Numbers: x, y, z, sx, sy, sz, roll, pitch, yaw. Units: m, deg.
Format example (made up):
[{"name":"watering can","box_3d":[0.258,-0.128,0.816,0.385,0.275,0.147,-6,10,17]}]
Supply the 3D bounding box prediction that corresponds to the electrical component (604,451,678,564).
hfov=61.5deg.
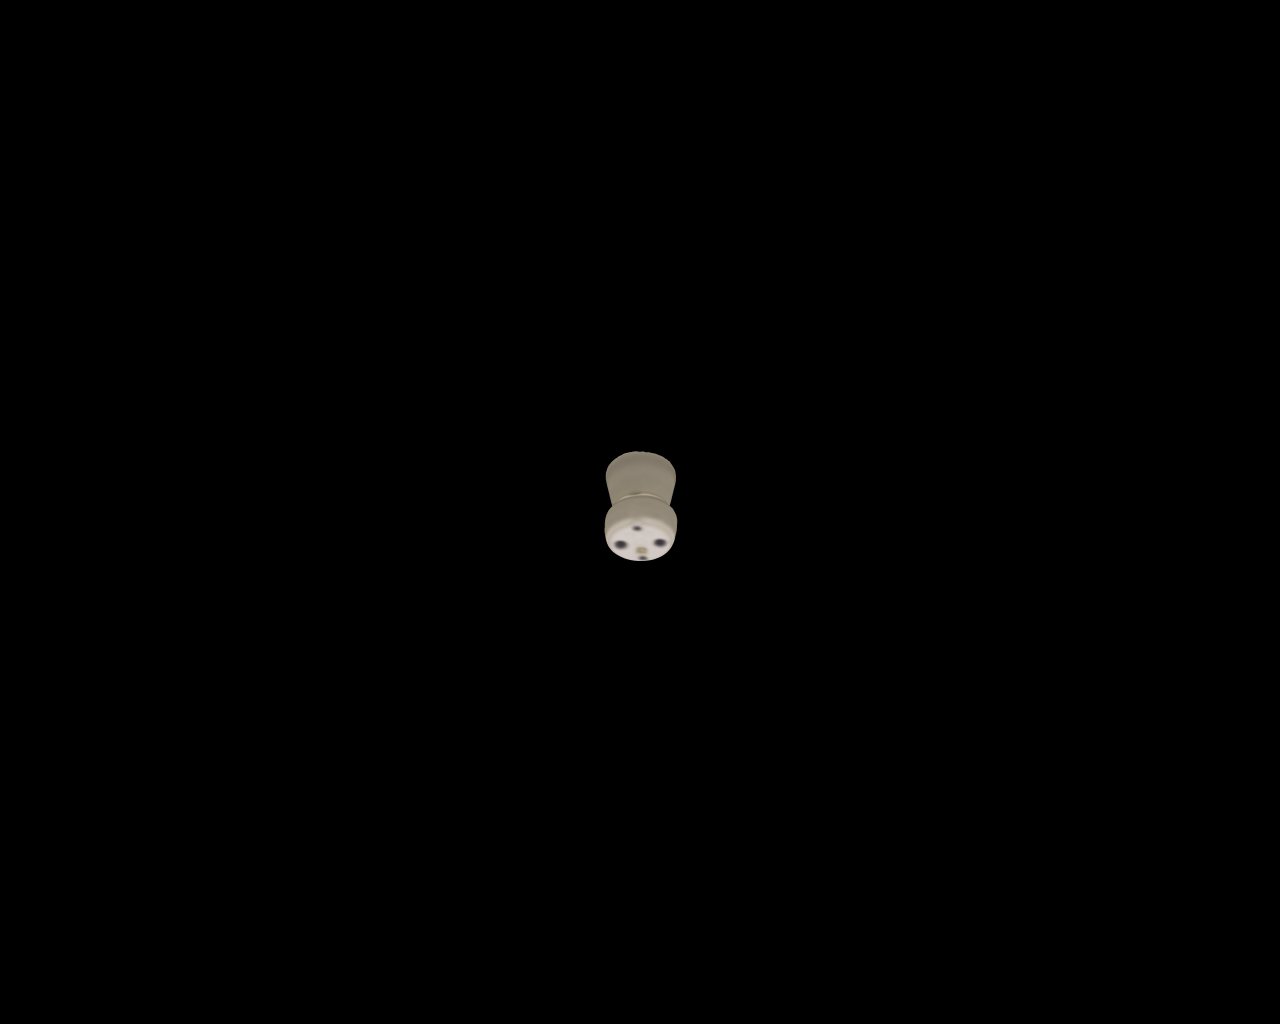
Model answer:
[{"name":"electrical component","box_3d":[0.001,-0.003,0.650,0.045,0.055,0.044,0,-39,0]}]
